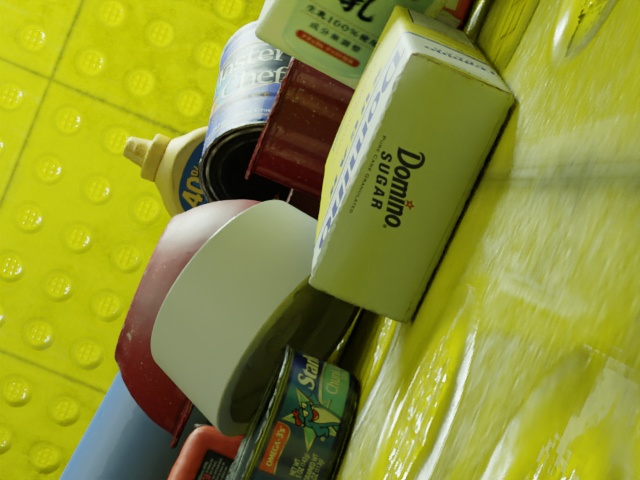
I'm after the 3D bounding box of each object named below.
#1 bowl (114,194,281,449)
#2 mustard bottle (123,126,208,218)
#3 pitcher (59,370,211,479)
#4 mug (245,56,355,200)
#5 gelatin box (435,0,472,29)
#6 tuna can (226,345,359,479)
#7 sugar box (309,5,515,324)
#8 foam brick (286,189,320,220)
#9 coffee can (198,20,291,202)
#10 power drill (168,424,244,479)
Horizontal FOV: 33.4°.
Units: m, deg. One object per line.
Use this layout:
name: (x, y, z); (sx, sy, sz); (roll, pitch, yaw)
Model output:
bowl: (-0.078, 0.038, 0.630); (0.162, 0.055, 0.162); (-159, 92, -87)
mustard bottle: (-0.075, -0.043, 0.906); (0.058, 0.191, 0.096); (144, 148, -84)
pitcher: (-0.102, 0.156, 0.756); (0.243, 0.149, 0.145); (-65, -12, -2)
mug: (0.014, -0.073, 0.628); (0.093, 0.081, 0.117); (117, 173, -55)
gelatin box: (0.073, -0.150, 0.640); (0.089, 0.030, 0.073); (127, 166, -76)
tuna can: (-0.015, 0.089, 0.445); (0.086, 0.033, 0.086); (-159, 92, -87)
sugar box: (0.033, -0.042, 0.447); (0.176, 0.048, 0.093); (-75, 8, -74)
foam brick: (-0.005, 0.001, 0.695); (0.051, 0.053, 0.078); (121, 171, -68)
coffee can: (-0.034, -0.091, 0.820); (0.140, 0.102, 0.103); (-86, 16, -47)
power drill: (-0.079, 0.196, 0.551); (0.188, 0.057, 0.184); (116, 175, -47)
